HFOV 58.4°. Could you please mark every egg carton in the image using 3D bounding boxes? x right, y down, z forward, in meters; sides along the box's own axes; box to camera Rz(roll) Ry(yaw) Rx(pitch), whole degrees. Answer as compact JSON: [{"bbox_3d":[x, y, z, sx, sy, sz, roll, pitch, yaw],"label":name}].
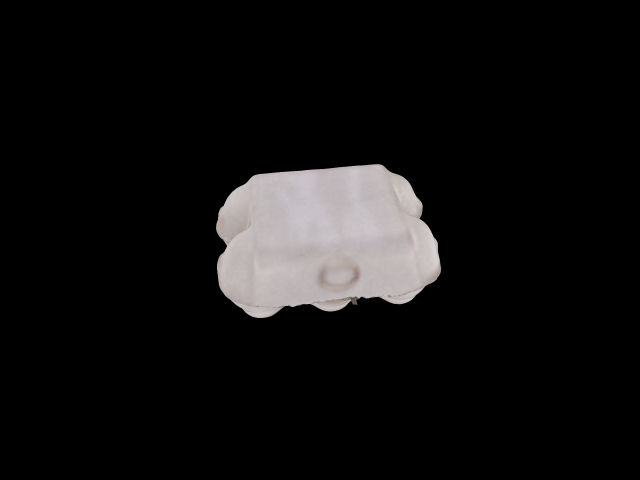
[{"bbox_3d":[0.004,0.001,0.400,0.150,0.069,0.107,-6,43,-6],"label":"egg carton"}]
